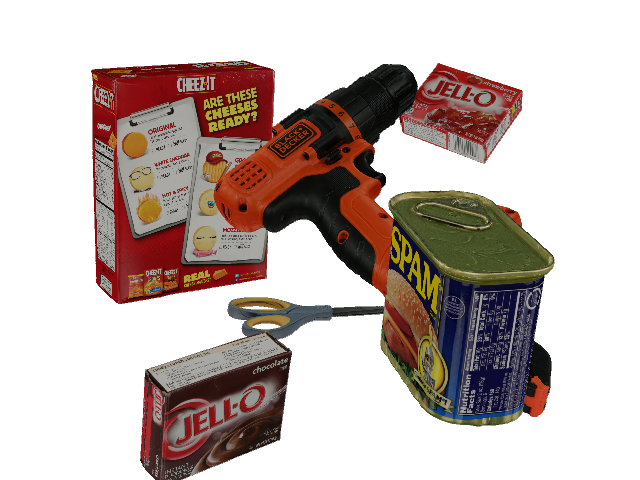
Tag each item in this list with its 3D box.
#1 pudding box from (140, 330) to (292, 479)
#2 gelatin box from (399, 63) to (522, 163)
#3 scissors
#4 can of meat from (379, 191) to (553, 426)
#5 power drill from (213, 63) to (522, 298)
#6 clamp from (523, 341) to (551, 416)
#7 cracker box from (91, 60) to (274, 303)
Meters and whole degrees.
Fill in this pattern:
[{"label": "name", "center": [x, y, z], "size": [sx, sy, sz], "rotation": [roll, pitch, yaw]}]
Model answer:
[{"label": "pudding box", "center": [-0.080, 0.126, 0.810], "size": [0.113, 0.090, 0.039], "rotation": [-17, 40, -36]}, {"label": "gelatin box", "center": [0.127, -0.117, 0.969], "size": [0.089, 0.073, 0.030], "rotation": [24, -28, 26]}, {"label": "scissors", "center": [-0.005, 0.089, 1.194], "size": [0.201, 0.016, 0.096], "rotation": [4, 22, 0]}, {"label": "can of meat", "center": [0.068, 0.032, 0.532], "size": [0.057, 0.084, 0.102], "rotation": [-3, 24, -15]}, {"label": "power drill", "center": [0.046, -0.035, 0.744], "size": [0.184, 0.057, 0.188], "rotation": [-39, 57, -19]}, {"label": "clamp", "center": [0.150, 0.087, 0.919], "size": [0.120, 0.039, 0.172], "rotation": [-18, 38, -26]}, {"label": "cracker box", "center": [-0.132, -0.059, 1.023], "size": [0.163, 0.214, 0.072], "rotation": [-9, 21, -32]}]
